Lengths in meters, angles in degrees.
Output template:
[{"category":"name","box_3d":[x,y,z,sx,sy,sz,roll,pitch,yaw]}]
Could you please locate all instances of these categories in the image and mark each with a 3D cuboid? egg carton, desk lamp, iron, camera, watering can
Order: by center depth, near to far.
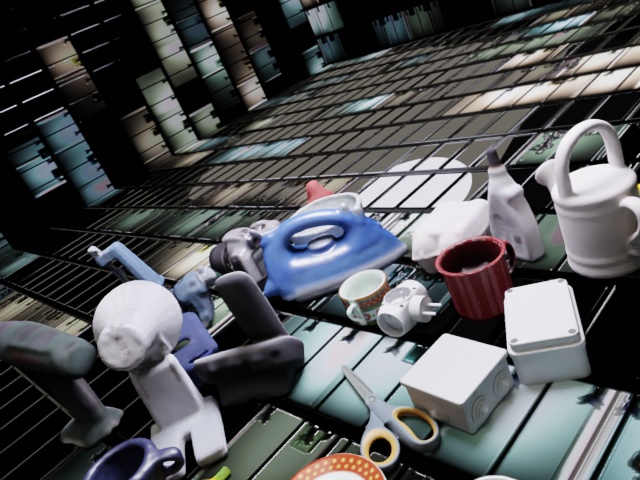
[{"category":"watering can","box_3d":[0.341,-0.058,0.727,0.101,0.194,0.172,-37,26,-27]},{"category":"desk lamp","box_3d":[-0.218,0.171,0.757,0.118,0.214,0.202,-28,23,-8]},{"category":"egg carton","box_3d":[0.214,-0.008,0.908,0.107,0.069,0.150,-2,32,43]},{"category":"iron","box_3d":[0.009,0.004,0.992,0.258,0.142,0.118,-21,23,9]},{"category":"camera","box_3d":[-0.157,0.018,1.179,0.136,0.101,0.143,-6,29,38]}]

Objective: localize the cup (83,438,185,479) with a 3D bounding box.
[{"category":"cup","box_3d":[-0.193,0.283,0.644,0.117,0.095,0.091,-23,23,4]}]

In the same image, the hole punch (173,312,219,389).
[{"category":"hole punch","box_3d":[-0.214,0.178,0.898,0.109,0.091,0.100,-33,24,-19]}]

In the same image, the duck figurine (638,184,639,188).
[{"category":"duck figurine","box_3d":[0.480,-0.092,0.804,0.104,0.086,0.077,-22,23,6]}]

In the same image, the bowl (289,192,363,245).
[{"category":"bowl","box_3d":[0.016,-0.023,1.130,0.167,0.075,0.167,-21,23,9]}]

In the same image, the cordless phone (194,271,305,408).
[{"category":"cordless phone","box_3d":[-0.116,0.128,0.787,0.147,0.185,0.094,-19,24,13]}]

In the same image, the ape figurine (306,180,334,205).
[{"category":"ape figurine","box_3d":[-0.001,-0.092,1.274,0.078,0.092,0.076,-29,23,-10]}]

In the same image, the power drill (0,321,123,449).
[{"category":"power drill","box_3d":[-0.399,0.210,0.861,0.228,0.209,0.076,-8,28,35]}]

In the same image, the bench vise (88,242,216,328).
[{"category":"bench vise","box_3d":[-0.302,0.078,1.036,0.207,0.220,0.121,-30,23,-13]}]

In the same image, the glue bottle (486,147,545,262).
[{"category":"glue bottle","box_3d":[0.267,-0.053,0.818,0.037,0.173,0.078,-32,24,-17]}]
